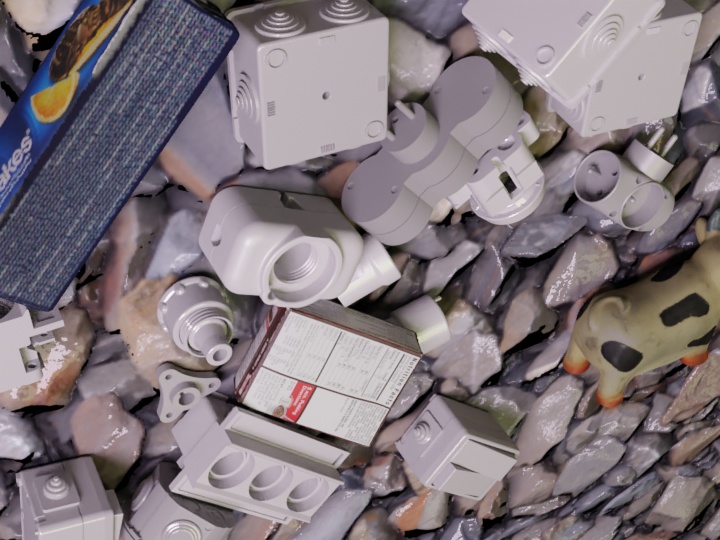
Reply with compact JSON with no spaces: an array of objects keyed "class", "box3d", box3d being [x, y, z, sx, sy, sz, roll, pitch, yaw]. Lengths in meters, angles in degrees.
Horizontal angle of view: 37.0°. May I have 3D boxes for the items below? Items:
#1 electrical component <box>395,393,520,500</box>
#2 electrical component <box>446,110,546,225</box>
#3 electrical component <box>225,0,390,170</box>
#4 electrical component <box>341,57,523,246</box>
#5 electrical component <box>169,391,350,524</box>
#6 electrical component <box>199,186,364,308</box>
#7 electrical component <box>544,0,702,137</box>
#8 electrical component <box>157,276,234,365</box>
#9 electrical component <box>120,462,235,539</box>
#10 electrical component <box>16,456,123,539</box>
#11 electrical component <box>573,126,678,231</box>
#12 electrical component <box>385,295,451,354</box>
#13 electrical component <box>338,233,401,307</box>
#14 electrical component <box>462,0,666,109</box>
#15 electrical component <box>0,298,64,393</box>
[{"class":"electrical component","box3d":[0.082,0.154,0.922,0.096,0.061,0.061,24,109,-42]},{"class":"electrical component","box3d":[0.096,-0.069,0.758,0.078,0.058,0.057,-40,132,1]},{"class":"electrical component","box3d":[-0.030,-0.115,0.647,0.100,0.048,0.099,-17,132,-20]},{"class":"electrical component","box3d":[0.038,-0.085,0.710,0.138,0.052,0.074,-47,135,9]},{"class":"electrical component","box3d":[-0.078,0.140,0.809,0.078,0.063,0.121,-50,134,11]},{"class":"electrical component","box3d":[-0.049,-0.014,0.706,0.095,0.059,0.053,5,121,-35]},{"class":"electrical component","box3d":[0.185,-0.147,0.757,0.100,0.048,0.099,-15,134,-19]},{"class":"electrical component","box3d":[-0.104,0.038,0.711,0.048,0.062,0.048,-17,132,-21]},{"class":"electrical component","box3d":[-0.135,0.185,0.798,0.080,0.080,0.051,30,100,-43]},{"class":"electrical component","box3d":[-0.204,0.178,0.760,0.061,0.061,0.096,-10,129,-26]},{"class":"electrical component","box3d":[0.217,-0.075,0.838,0.077,0.044,0.079,19,113,-41]},{"class":"electrical component","box3d":[0.033,0.050,0.823,0.078,0.040,0.040,-26,134,-12]},{"class":"electrical component","box3d":[0.000,0.000,0.764,0.046,0.040,0.040,-32,135,1]},{"class":"electrical component","box3d":[0.124,-0.164,0.671,0.099,0.099,0.048,-50,147,11]},{"class":"electrical component","box3d":[-0.223,0.041,0.653,0.081,0.042,0.063,-18,133,-19]}]
